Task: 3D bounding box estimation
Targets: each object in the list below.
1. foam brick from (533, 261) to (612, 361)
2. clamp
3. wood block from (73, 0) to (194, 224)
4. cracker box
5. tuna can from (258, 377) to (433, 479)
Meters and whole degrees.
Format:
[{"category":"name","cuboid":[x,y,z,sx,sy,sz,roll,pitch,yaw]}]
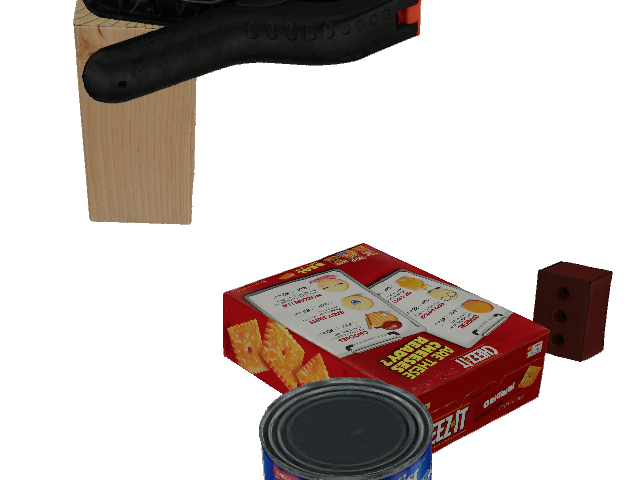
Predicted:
[{"category":"foam brick","cuboid":[0.228,0.064,0.970,0.053,0.078,0.051,12,18,35]},{"category":"clamp","cuboid":[-0.034,-0.100,0.502,0.171,0.039,0.120,-3,40,0]},{"category":"wood block","cuboid":[-0.149,-0.117,0.886,0.090,0.090,0.206,2,-44,-5]},{"category":"cracker box","cuboid":[0.048,0.085,0.865,0.163,0.072,0.214,-18,31,-38]},{"category":"tuna can","cuboid":[0.013,0.105,0.530,0.086,0.034,0.086,-2,25,1]}]
